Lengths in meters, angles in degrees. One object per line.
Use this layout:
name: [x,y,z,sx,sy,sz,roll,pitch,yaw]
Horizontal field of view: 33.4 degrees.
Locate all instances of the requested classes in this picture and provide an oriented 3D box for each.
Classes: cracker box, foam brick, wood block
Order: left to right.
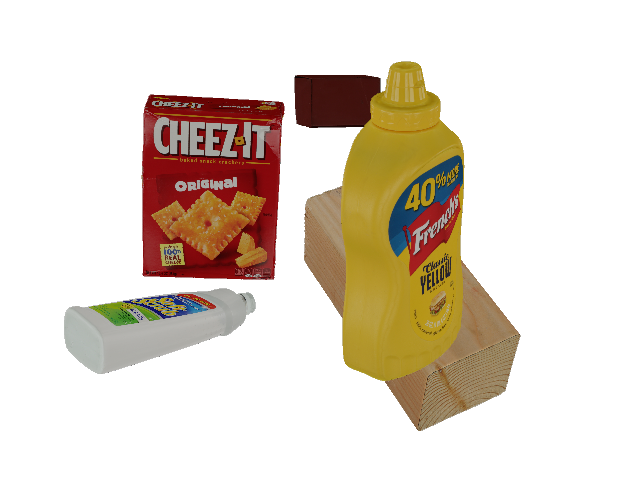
cracker box: [-0.131,-0.061,1.287,0.164,0.214,0.072,3,22,-3]
foam brick: [0.017,-0.144,1.100,0.078,0.051,0.053,-3,13,-19]
wood block: [0.072,0.047,0.925,0.090,0.206,0.091,-21,-36,-18]

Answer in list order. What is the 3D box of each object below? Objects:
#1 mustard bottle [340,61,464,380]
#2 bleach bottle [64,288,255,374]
mustard bottle: [0.052,-0.015,0.656,0.058,0.192,0.096,20,34,37]
bleach bottle: [-0.197,0.104,1.387,0.250,0.068,0.103,-13,28,-39]
